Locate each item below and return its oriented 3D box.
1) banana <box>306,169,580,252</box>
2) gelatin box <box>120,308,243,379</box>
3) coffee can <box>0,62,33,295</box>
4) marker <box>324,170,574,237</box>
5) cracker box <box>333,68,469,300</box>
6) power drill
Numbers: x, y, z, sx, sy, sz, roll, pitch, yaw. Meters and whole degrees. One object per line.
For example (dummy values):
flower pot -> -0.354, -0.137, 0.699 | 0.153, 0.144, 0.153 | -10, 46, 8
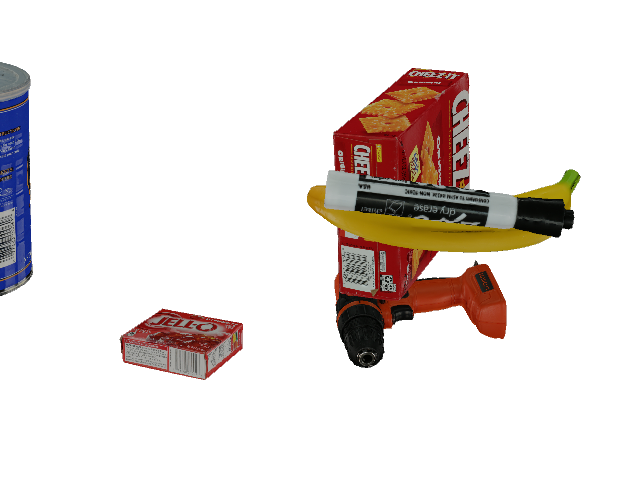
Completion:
banana -> 0.090, -0.018, 0.746 | 0.197, 0.037, 0.069 | -2, 27, -2
gelatin box -> -0.126, 0.092, 0.974 | 0.089, 0.030, 0.073 | 9, 20, 22
coffee can -> -0.246, -0.043, 0.714 | 0.103, 0.140, 0.103 | 4, 22, -2
marker -> 0.062, -0.018, 0.520 | 0.121, 0.020, 0.020 | 7, 0, 2
cracker box -> 0.086, -0.061, 1.045 | 0.072, 0.164, 0.213 | 9, 27, 23
power drill -> 0.110, 0.080, 1.204 | 0.187, 0.057, 0.184 | -2, 27, -3
